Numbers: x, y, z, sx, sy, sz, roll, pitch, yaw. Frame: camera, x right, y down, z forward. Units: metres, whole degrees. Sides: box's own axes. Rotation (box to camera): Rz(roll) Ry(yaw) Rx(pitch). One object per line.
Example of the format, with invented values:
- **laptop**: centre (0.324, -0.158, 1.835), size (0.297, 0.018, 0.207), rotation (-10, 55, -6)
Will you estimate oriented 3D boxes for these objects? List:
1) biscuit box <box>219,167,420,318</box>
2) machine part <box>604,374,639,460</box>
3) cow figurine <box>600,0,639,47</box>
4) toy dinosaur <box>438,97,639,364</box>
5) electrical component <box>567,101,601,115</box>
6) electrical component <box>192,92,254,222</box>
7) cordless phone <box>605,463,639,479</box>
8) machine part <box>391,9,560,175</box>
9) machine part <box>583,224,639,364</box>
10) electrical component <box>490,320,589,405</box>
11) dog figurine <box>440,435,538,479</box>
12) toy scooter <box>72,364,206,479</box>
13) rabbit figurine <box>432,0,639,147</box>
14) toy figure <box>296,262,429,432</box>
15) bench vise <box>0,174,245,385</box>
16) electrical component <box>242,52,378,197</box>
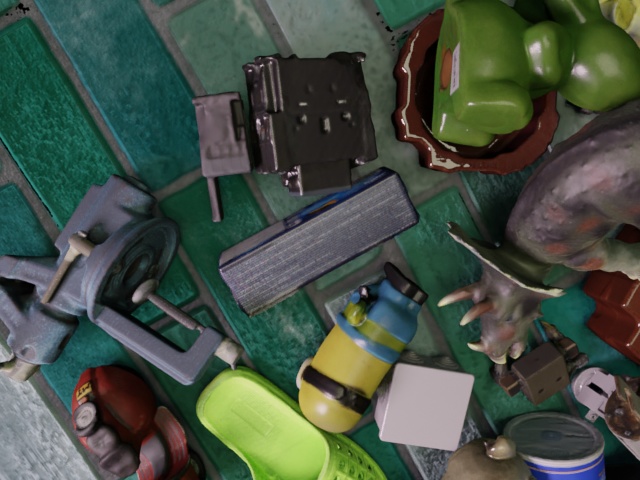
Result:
- **biscuit box**: centre (-0.001, -0.002, 0.550), size (0.203, 0.059, 0.062), rotation (-28, 107, -1)
- **machine part**: centre (0.380, 0.223, 0.560), size (0.243, 0.079, 0.079), rotation (43, 92, -11)
- **cow figurine**: centre (0.269, -0.243, 0.538), size (0.167, 0.098, 0.068), rotation (28, 89, -28)
- **toy dinosaur**: centre (0.247, -0.040, 0.466), size (0.192, 0.131, 0.404), rotation (0, 143, -23)
- **electrical component**: centre (0.297, -0.167, 0.578), size (0.094, 0.021, 0.063), rotation (18, 97, -8)
- **electrical component**: centre (-0.091, -0.080, 0.525), size (0.048, 0.075, 0.119), rotation (-9, 95, -4)
- **cordless phone**: centre (0.419, 0.318, 0.643), size (0.184, 0.089, 0.146), rotation (-20, 100, -14)
- **machine part**: centre (0.157, -0.149, 0.550), size (0.179, 0.056, 0.179), rotation (-1, 97, -5)
- **machine part**: centre (0.415, 0.059, 0.591), size (0.201, 0.087, 0.201), rotation (33, 93, -8)
- **electrical component**: centre (0.247, 0.140, 0.609), size (0.102, 0.045, 0.078), rotation (-38, 129, 3)
- **dog figurine**: centre (0.122, 0.295, 0.552), size (0.190, 0.121, 0.172), rotation (-10, 98, -22)
- **toy scooter**: centre (-0.182, 0.209, 0.527), size (0.075, 0.135, 0.183), rotation (-37, 99, 2)
- **rabbit figurine**: centre (0.192, -0.158, 0.473), size (0.170, 0.121, 0.159), rotation (2, 80, -2)
- **toy figure**: centre (0.042, 0.113, 0.559), size (0.082, 0.089, 0.180), rotation (36, 96, -1)
- **bench vise**: centre (-0.188, 0.064, 0.503), size (0.241, 0.128, 0.223), rotation (31, 75, 9)
- **electrical component**: centre (-0.007, -0.110, 0.522), size (0.115, 0.058, 0.134), rotation (-12, 100, -23)
